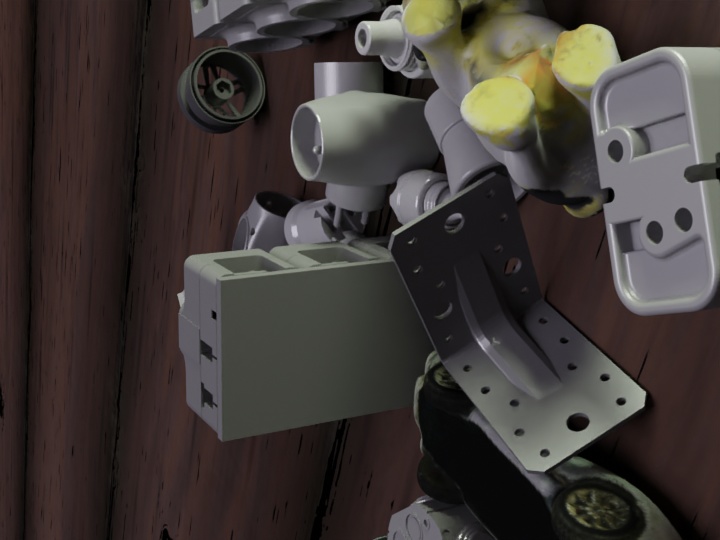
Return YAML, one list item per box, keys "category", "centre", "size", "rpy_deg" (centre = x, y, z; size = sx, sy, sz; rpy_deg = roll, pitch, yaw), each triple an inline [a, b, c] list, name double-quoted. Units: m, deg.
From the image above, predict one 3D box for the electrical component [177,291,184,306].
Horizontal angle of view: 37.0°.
- category: "electrical component"
  centre: [-0.108, 0.025, 0.869]
  size: [0.081, 0.064, 0.042]
  rpy_deg: [-50, 51, 54]

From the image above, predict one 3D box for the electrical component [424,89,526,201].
- category: "electrical component"
  centre: [0.059, -0.066, 0.560]
  size: [0.044, 0.044, 0.065]
  rpy_deg: [117, 143, -46]

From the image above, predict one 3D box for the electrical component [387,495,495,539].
- category: "electrical component"
  centre: [0.055, 0.161, 0.601]
  size: [0.080, 0.051, 0.080]
  rpy_deg: [20, 113, 60]

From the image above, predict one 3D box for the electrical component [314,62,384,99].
- category: "electrical component"
  centre: [-0.006, -0.089, 0.675]
  size: [0.043, 0.043, 0.081]
  rpy_deg: [18, 112, 60]

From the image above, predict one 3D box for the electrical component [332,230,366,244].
- category: "electrical component"
  centre: [0.000, 0.000, 0.686]
  size: [0.046, 0.040, 0.040]
  rpy_deg: [-128, 41, -53]

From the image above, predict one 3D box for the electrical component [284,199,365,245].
- category: "electrical component"
  centre: [-0.023, -0.030, 0.725]
  size: [0.046, 0.040, 0.040]
  rpy_deg: [-12, 85, 57]

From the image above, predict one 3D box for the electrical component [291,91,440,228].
- category: "electrical component"
  centre: [0.000, -0.061, 0.632]
  size: [0.044, 0.077, 0.079]
  rpy_deg: [49, 138, 47]

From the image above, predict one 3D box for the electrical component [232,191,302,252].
- category: "electrical component"
  centre: [-0.072, -0.024, 0.808]
  size: [0.079, 0.044, 0.077]
  rpy_deg: [-112, 38, -58]

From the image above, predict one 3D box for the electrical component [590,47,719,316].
- category: "electrical component"
  centre: [0.131, -0.034, 0.407]
  size: [0.054, 0.059, 0.095]
  rpy_deg: [-13, 84, 62]

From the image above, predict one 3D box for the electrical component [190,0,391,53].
- category: "electrical component"
  centre: [-0.040, -0.181, 0.671]
  size: [0.150, 0.089, 0.061]
  rpy_deg: [-3, 93, 62]

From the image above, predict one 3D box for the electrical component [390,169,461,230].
- category: "electrical component"
  centre: [0.045, -0.037, 0.598]
  size: [0.061, 0.035, 0.035]
  rpy_deg: [17, 111, 57]

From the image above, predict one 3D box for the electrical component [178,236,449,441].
- category: "electrical component"
  centre: [-0.021, 0.033, 0.612]
  size: [0.062, 0.150, 0.089]
  rpy_deg: [25, 117, 58]

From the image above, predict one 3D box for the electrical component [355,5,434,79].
- category: "electrical component"
  centre: [0.028, -0.125, 0.581]
  size: [0.043, 0.062, 0.043]
  rpy_deg: [20, 113, 60]
